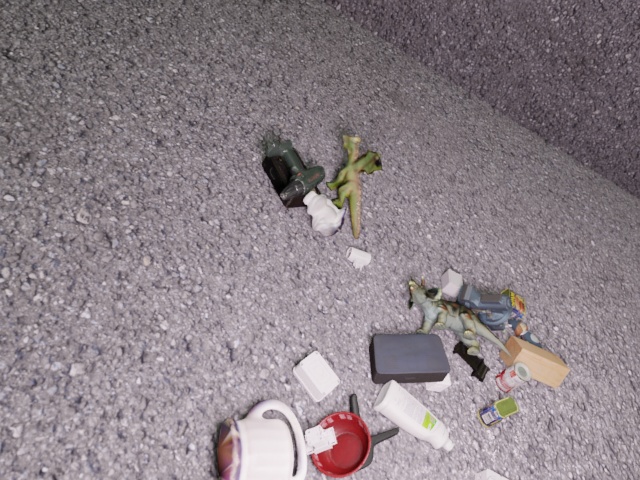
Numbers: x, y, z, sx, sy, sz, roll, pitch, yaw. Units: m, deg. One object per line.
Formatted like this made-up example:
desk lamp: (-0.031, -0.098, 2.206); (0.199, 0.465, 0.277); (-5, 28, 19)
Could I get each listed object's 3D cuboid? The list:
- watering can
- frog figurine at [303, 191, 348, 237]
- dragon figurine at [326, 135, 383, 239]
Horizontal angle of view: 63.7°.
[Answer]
watering can: (-0.126, 0.537, 1.183); (0.224, 0.102, 0.356); (12, 48, -27)
frog figurine: (0.005, -0.091, 1.799); (0.159, 0.120, 0.140); (25, 61, -4)
dragon figurine: (0.146, -0.228, 1.919); (0.122, 0.238, 0.419); (8, 48, -34)
